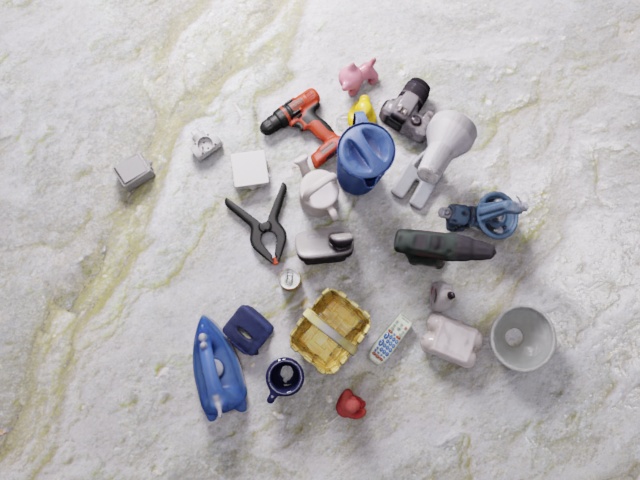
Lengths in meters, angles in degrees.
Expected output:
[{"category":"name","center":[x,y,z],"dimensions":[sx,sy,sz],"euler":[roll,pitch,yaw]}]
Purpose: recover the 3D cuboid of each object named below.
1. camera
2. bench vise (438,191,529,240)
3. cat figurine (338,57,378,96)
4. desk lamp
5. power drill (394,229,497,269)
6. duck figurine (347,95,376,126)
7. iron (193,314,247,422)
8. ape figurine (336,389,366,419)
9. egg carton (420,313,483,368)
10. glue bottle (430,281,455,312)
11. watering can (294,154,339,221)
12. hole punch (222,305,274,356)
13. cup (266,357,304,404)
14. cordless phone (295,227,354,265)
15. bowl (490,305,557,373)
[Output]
[{"category":"camera","center":[0.247,-0.350,1.498],"dimensions":[0.143,0.101,0.137],"euler":[32,82,2]},{"category":"bench vise","center":[0.407,-0.054,1.405],"dimensions":[0.207,0.219,0.121],"euler":[-15,83,-4]},{"category":"cat figurine","center":[0.096,-0.433,1.495],"dimensions":[0.128,0.117,0.067],"euler":[-35,85,-6]},{"category":"desk lamp","center":[0.284,-0.197,1.422],"dimensions":[0.118,0.213,0.203],"euler":[30,82,2]},{"category":"power drill","center":[0.288,0.022,1.395],"dimensions":[0.229,0.208,0.076],"euler":[8,82,-1]},{"category":"duck figurine","center":[0.112,-0.328,1.497],"dimensions":[0.077,0.086,0.104],"euler":[6,82,-1]},{"category":"iron","center":[-0.258,0.302,1.369],"dimensions":[0.118,0.141,0.258],"euler":[-17,83,-4]},{"category":"ape figurine","center":[0.076,0.403,1.394],"dimensions":[0.076,0.092,0.078],"euler":[-17,83,-4]},{"category":"egg carton","center":[0.330,0.251,1.436],"dimensions":[0.150,0.069,0.107],"euler":[21,82,1]},{"category":"glue bottle","center":[0.303,0.137,1.398],"dimensions":[0.037,0.173,0.078],"euler":[2,82,-2]},{"category":"watering can","center":[-0.008,-0.127,1.411],"dimensions":[0.173,0.194,0.101],"euler":[37,83,3]},{"category":"hole punch","center":[-0.176,0.225,1.408],"dimensions":[0.108,0.091,0.101],"euler":[39,83,3]},{"category":"cup","center":[-0.091,0.342,1.394],"dimensions":[0.091,0.095,0.118],"euler":[31,82,2]},{"category":"cordless phone","center":[0.013,0.005,1.398],"dimensions":[0.147,0.185,0.094],"euler":[-10,83,-3]},{"category":"bowl","center":[0.500,0.247,1.441],"dimensions":[0.167,0.074,0.167],"euler":[0,82,-2]}]
